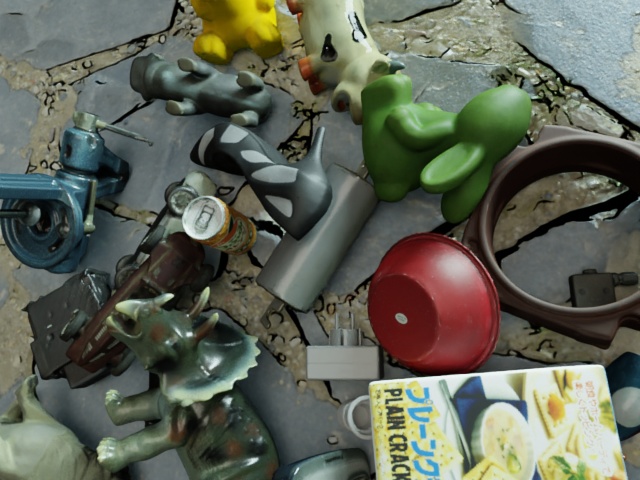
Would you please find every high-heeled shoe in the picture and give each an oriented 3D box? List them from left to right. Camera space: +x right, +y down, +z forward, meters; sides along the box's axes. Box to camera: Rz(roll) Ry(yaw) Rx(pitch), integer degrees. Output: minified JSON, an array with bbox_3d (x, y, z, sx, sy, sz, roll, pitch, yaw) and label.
[{"bbox_3d":[-0.085,-0.063,0.638,0.249,0.086,0.145,-2,63,39],"label":"high-heeled shoe"}]

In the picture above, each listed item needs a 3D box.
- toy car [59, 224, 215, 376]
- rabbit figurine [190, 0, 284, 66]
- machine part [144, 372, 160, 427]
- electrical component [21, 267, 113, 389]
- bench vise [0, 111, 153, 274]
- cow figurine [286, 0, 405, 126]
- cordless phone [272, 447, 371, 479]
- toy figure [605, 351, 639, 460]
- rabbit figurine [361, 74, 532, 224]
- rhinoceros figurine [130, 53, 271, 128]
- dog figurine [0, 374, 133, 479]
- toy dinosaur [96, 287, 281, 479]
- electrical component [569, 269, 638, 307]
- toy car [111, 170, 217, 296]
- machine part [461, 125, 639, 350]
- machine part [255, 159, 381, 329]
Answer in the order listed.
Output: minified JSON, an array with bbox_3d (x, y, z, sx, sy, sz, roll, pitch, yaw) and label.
[{"bbox_3d":[-0.214,0.074,0.629,0.202,0.053,0.089,-47,110,-3],"label":"toy car"},{"bbox_3d":[-0.118,-0.327,0.683,0.122,0.173,0.162,5,84,18],"label":"rabbit figurine"},{"bbox_3d":[-0.194,0.160,0.673,0.084,0.039,0.139,-14,78,18],"label":"machine part"},{"bbox_3d":[-0.311,0.120,0.698,0.115,0.058,0.134,-32,73,7],"label":"electrical component"},{"bbox_3d":[-0.340,-0.056,0.657,0.129,0.240,0.223,32,103,14],"label":"bench vise"},{"bbox_3d":[0.037,-0.234,0.676,0.127,0.085,0.195,-16,75,16],"label":"cow figurine"},{"bbox_3d":[0.027,0.305,0.524,0.088,0.146,0.184,-48,57,18],"label":"cordless phone"},{"bbox_3d":[0.288,0.186,0.544,0.064,0.057,0.154,34,90,39],"label":"toy figure"},{"bbox_3d":[0.132,-0.107,0.566,0.170,0.121,0.159,-8,59,37],"label":"rabbit figurine"},{"bbox_3d":[-0.157,-0.200,0.702,0.190,0.112,0.073,13,110,3],"label":"rhinoceros figurine"},{"bbox_3d":[-0.337,0.286,0.661,0.190,0.121,0.172,44,134,-4],"label":"dog figurine"},{"bbox_3d":[-0.115,0.239,0.592,0.192,0.131,0.404,-26,96,-3],"label":"toy dinosaur"},{"bbox_3d":[0.297,0.063,0.583,0.094,0.021,0.063,-6,77,13],"label":"electrical component"},{"bbox_3d":[-0.202,-0.001,0.686,0.056,0.074,0.201,33,88,-22],"label":"toy car"},{"bbox_3d":[0.262,-0.007,0.554,0.201,0.087,0.201,22,85,28],"label":"machine part"},{"bbox_3d":[-0.001,-0.002,0.639,0.079,0.079,0.243,32,88,17],"label":"machine part"}]
